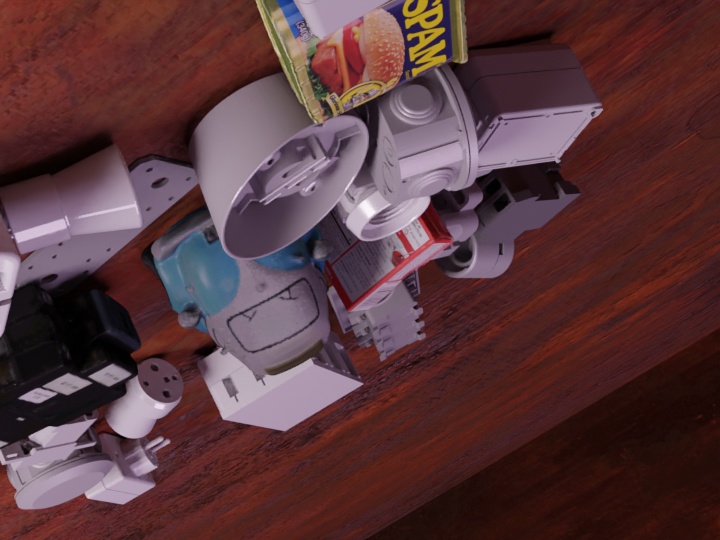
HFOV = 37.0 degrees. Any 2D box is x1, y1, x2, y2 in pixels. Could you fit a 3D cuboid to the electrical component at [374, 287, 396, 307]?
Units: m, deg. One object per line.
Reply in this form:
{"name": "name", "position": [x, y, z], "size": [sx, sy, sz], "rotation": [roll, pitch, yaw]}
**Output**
{"name": "electrical component", "position": [0.000, 0.000, 0.817], "size": [0.043, 0.043, 0.081], "rotation": [-28, -168, -3]}

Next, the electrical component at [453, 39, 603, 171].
{"name": "electrical component", "position": [0.091, -0.104, 0.678], "size": [0.096, 0.061, 0.061], "rotation": [-10, 155, -27]}

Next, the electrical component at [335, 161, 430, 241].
{"name": "electrical component", "position": [0.009, -0.056, 0.681], "size": [0.078, 0.057, 0.058], "rotation": [-22, 160, -21]}

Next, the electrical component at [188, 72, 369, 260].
{"name": "electrical component", "position": [-0.043, -0.059, 0.585], "size": [0.099, 0.064, 0.099], "rotation": [-26, 161, -9]}

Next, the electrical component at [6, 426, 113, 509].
{"name": "electrical component", "position": [-0.247, 0.157, 0.876], "size": [0.080, 0.051, 0.080], "rotation": [-26, 162, -9]}

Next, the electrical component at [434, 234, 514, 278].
{"name": "electrical component", "position": [0.095, -0.019, 0.911], "size": [0.047, 0.055, 0.055], "rotation": [-4, 150, -45]}

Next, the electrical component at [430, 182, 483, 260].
{"name": "electrical component", "position": [0.044, -0.037, 0.783], "size": [0.057, 0.058, 0.078], "rotation": [-13, 155, -47]}

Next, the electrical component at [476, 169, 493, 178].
{"name": "electrical component", "position": [0.079, -0.085, 0.729], "size": [0.062, 0.043, 0.043], "rotation": [-22, 160, -26]}

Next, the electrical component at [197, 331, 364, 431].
{"name": "electrical component", "position": [-0.068, 0.087, 0.939], "size": [0.089, 0.061, 0.150], "rotation": [-32, 162, 7]}

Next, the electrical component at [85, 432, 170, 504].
{"name": "electrical component", "position": [-0.209, 0.172, 0.979], "size": [0.076, 0.047, 0.083], "rotation": [-30, 162, 1]}

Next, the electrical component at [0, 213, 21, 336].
{"name": "electrical component", "position": [-0.200, -0.004, 0.506], "size": [0.054, 0.059, 0.095], "rotation": [-17, 158, -33]}

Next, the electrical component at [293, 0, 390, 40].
{"name": "electrical component", "position": [0.005, -0.149, 0.421], "size": [0.096, 0.061, 0.061], "rotation": [-29, 162, 1]}

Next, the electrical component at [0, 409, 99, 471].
{"name": "electrical component", "position": [-0.231, 0.111, 0.795], "size": [0.064, 0.042, 0.081], "rotation": [-45, 157, 31]}

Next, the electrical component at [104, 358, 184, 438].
{"name": "electrical component", "position": [-0.171, 0.101, 0.851], "size": [0.045, 0.045, 0.055], "rotation": [-8, 152, -48]}

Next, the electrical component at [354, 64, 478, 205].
{"name": "electrical component", "position": [0.032, -0.080, 0.618], "size": [0.051, 0.080, 0.080], "rotation": [-19, 160, -13]}

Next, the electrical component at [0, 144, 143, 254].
{"name": "electrical component", "position": [-0.147, -0.033, 0.539], "size": [0.065, 0.044, 0.044], "rotation": [-19, 160, -15]}

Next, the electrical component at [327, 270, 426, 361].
{"name": "electrical component", "position": [0.020, 0.029, 0.913], "size": [0.079, 0.063, 0.121], "rotation": [-28, 162, -4]}
